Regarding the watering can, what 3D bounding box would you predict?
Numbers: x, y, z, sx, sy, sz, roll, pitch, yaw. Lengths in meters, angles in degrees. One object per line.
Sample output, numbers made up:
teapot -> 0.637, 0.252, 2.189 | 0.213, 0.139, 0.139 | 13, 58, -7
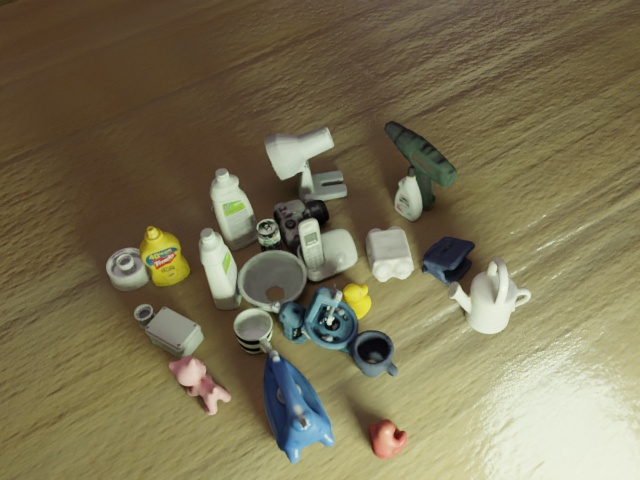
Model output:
watering can -> 0.374, 0.119, 1.261 | 0.173, 0.194, 0.100 | -19, 52, -10

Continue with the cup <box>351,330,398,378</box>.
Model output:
cup -> 0.122, 0.262, 1.229 | 0.092, 0.095, 0.117 | -36, 57, -22

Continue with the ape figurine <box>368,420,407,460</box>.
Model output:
ape figurine -> 0.130, 0.386, 1.130 | 0.077, 0.092, 0.076 | 28, 58, 24

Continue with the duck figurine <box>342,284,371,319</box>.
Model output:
duck figurine -> 0.070, 0.139, 1.338 | 0.105, 0.086, 0.077 | -24, 53, -15

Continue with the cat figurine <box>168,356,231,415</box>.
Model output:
cat figurine -> -0.258, 0.296, 1.217 | 0.127, 0.118, 0.067 | 31, 60, 26

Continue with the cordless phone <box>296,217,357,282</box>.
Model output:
cordless phone -> 0.013, 0.005, 1.387 | 0.148, 0.185, 0.094 | -25, 53, -15

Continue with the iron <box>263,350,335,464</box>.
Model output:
iron -> -0.067, 0.310, 1.175 | 0.119, 0.141, 0.257 | -22, 53, -12

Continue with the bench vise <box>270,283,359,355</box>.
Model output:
bench vise -> -0.013, 0.168, 1.235 | 0.207, 0.220, 0.121 | 1, 51, 5

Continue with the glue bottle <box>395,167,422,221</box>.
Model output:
glue bottle -> 0.231, -0.126, 1.483 | 0.078, 0.173, 0.037 | 36, 62, 28

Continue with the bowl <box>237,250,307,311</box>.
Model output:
bowl -> -0.111, 0.110, 1.383 | 0.167, 0.075, 0.167 | -2, 51, 3

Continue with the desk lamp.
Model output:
desk lamp -> -0.037, -0.207, 1.543 | 0.203, 0.214, 0.117 | -11, 51, -4

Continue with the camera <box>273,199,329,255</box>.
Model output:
camera -> -0.042, -0.052, 1.491 | 0.137, 0.101, 0.143 | -21, 53, -12

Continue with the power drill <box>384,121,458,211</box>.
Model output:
power drill -> 0.254, -0.184, 1.505 | 0.076, 0.209, 0.229 | -38, 58, -23

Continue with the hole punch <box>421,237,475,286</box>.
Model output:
hole punch -> 0.310, 0.041, 1.395 | 0.100, 0.091, 0.109 | 33, 61, 27

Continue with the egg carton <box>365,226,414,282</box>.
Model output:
egg carton -> 0.170, 0.032, 1.427 | 0.107, 0.069, 0.150 | -8, 51, -2
